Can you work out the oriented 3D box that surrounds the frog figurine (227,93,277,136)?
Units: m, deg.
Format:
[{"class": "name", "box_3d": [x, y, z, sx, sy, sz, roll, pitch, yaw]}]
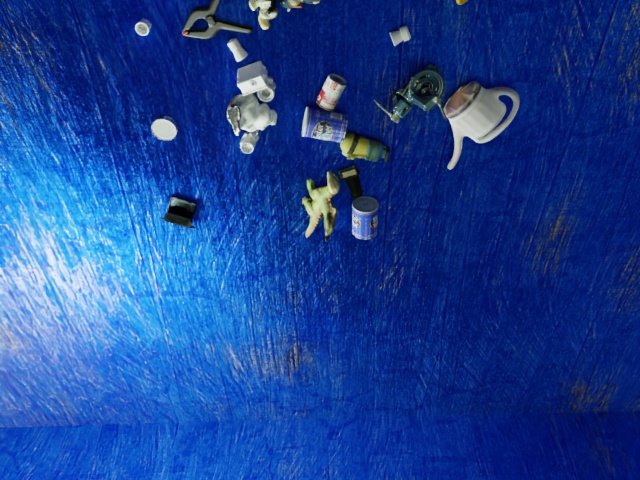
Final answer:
[{"class": "frog figurine", "box_3d": [-0.227, -0.432, 1.740, 0.161, 0.124, 0.134, -23, 128, -30]}]

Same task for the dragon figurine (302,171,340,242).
[{"class": "dragon figurine", "box_3d": [0.006, -0.097, 1.920, 0.122, 0.249, 0.401, 4, 128, -11]}]

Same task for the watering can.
[{"class": "watering can", "box_3d": [0.509, -0.399, 1.759, 0.222, 0.106, 0.342, 31, 123, -23]}]
